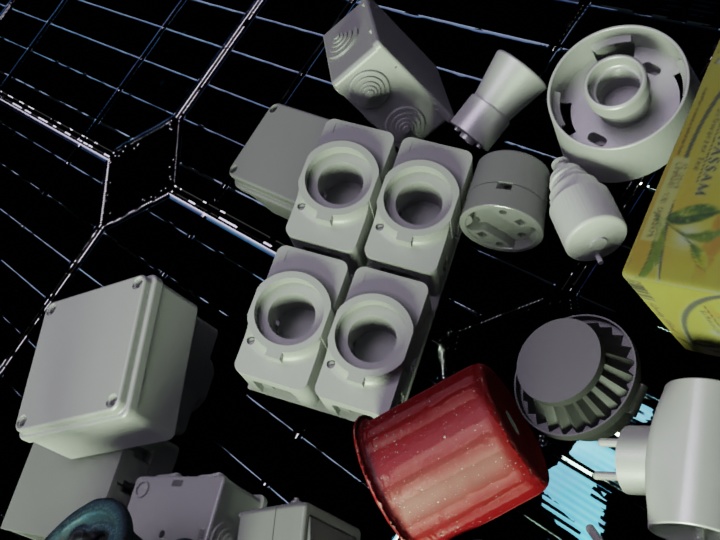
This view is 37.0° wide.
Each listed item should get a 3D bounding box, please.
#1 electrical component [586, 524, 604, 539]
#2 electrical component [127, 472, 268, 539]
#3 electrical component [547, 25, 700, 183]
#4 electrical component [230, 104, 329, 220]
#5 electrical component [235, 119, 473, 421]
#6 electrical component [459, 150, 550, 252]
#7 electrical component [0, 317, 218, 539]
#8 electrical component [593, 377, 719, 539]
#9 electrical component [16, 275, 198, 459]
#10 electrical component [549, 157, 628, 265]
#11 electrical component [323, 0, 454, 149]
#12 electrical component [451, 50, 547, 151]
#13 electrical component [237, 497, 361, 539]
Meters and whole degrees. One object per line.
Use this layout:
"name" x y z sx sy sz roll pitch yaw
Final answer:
"electrical component" 0.129 0.164 0.545 0.066 0.047 0.076 -42 44 9
"electrical component" -0.120 0.187 0.731 0.100 0.048 0.099 -7 55 34
"electrical component" 0.171 -0.107 0.698 0.099 0.064 0.099 -10 65 22
"electrical component" -0.039 -0.077 0.838 0.113 0.057 0.078 25 80 46
"electrical component" 0.000 0.000 0.715 0.105 0.060 0.186 15 72 13
"electrical component" 0.097 -0.046 0.708 0.055 0.055 0.047 -7 55 37
"electrical component" -0.186 0.121 0.823 0.105 0.060 0.186 -3 60 38
"electrical component" 0.160 0.100 0.564 0.079 0.044 0.077 -5 59 37
"electrical component" -0.179 0.070 0.764 0.109 0.056 0.108 -15 54 31
"electrical component" 0.139 -0.041 0.680 0.040 0.040 0.078 -32 46 19
"electrical component" 0.019 -0.145 0.805 0.048 0.100 0.099 -38 33 20
"electrical component" 0.096 -0.118 0.768 0.065 0.044 0.044 -52 43 6
"electrical component" -0.036 0.184 0.656 0.061 0.062 0.096 -16 53 31
